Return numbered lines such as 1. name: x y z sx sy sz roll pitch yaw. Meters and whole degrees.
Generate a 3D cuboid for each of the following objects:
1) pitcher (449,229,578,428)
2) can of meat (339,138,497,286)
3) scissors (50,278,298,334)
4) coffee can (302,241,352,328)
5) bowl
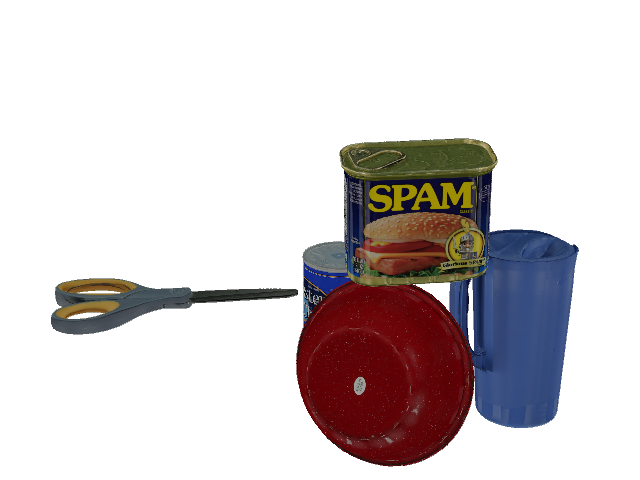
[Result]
1. pitcher: 0.249 0.116 1.378 0.149 0.243 0.144 5 18 16
2. can of meat: 0.064 -0.019 0.717 0.102 0.084 0.057 -3 25 -2
3. scissors: -0.127 0.054 0.857 0.202 0.016 0.096 3 22 14
4. coffee can: 0.026 0.085 1.519 0.103 0.140 0.103 0 21 0
5. bowl: 0.041 0.112 0.874 0.162 0.162 0.055 0 5 26
